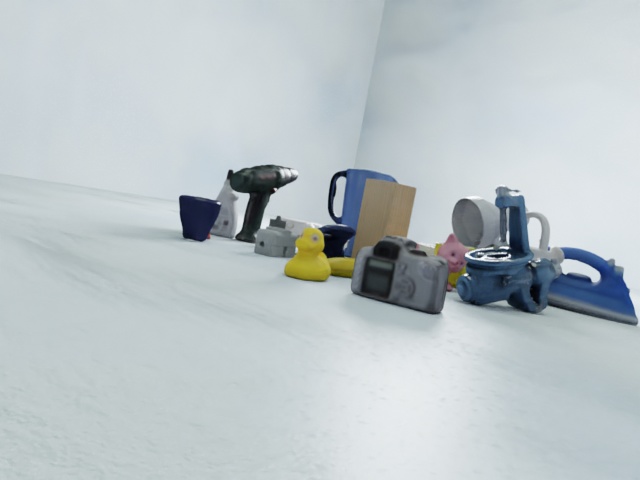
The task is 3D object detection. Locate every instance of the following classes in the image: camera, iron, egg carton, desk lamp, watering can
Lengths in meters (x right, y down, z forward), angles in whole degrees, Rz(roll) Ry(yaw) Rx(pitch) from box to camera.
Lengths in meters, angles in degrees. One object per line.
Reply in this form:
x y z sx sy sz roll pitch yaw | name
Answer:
0.141 0.048 0.902 0.142 0.101 0.137 12 4 29 | camera
0.571 0.084 1.249 0.119 0.141 0.257 7 5 -42 | iron
-0.063 -0.023 1.680 0.149 0.069 0.108 13 4 32 | egg carton
0.402 0.011 1.335 0.204 0.213 0.117 9 4 -25 | desk lamp
0.444 0.036 1.223 0.100 0.194 0.173 14 5 42 | watering can

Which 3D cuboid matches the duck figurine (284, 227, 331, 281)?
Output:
-0.015 0.022 0.977 0.077 0.086 0.105 12 4 25 | duck figurine

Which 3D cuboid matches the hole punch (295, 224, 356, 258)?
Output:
0.012 0.005 1.284 0.109 0.091 0.100 7 5 -44 | hole punch

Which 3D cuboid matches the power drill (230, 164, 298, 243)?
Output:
-0.147 -0.096 1.474 0.075 0.208 0.230 13 4 32 | power drill

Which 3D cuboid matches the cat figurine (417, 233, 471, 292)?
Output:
0.249 0.041 1.185 0.127 0.118 0.067 11 4 9 | cat figurine

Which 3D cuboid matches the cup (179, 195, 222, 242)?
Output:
-0.263 -0.046 1.253 0.091 0.095 0.118 11 4 8 | cup

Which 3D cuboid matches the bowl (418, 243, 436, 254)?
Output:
0.332 0.058 1.501 0.167 0.075 0.167 10 4 0 | bowl

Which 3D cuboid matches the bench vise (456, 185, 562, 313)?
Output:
0.354 0.017 1.060 0.208 0.220 0.121 7 5 -39 | bench vise

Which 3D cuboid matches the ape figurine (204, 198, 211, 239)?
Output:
-0.280 -0.054 1.343 0.076 0.092 0.078 11 4 11 | ape figurine

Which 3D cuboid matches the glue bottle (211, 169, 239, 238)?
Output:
-0.240 -0.095 1.463 0.078 0.173 0.037 12 4 21 | glue bottle
